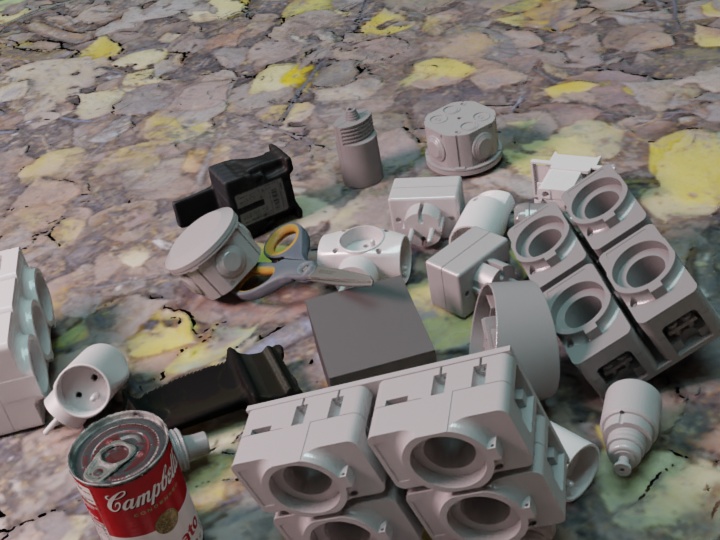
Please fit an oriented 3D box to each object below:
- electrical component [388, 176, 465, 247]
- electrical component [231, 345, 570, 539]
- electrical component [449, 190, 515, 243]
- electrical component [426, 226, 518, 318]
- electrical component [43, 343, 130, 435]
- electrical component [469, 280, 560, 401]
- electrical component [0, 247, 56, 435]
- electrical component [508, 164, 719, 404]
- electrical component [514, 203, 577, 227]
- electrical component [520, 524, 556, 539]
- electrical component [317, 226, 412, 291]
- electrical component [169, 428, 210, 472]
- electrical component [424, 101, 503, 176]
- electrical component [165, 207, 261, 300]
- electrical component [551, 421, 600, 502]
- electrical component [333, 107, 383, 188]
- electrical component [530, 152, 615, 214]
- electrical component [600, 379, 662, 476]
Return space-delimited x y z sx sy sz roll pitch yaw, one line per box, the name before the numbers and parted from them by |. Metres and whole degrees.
electrical component | 0.061 -0.048 1.005 0.066 0.047 0.076 -1 36 14
electrical component | 0.025 0.125 0.681 0.186 0.105 0.060 -16 34 24
electrical component | 0.115 -0.045 0.990 0.043 0.043 0.081 6 38 23
electrical component | 0.107 0.007 0.915 0.066 0.047 0.077 -35 41 -30
electrical component | -0.228 0.101 0.871 0.079 0.043 0.077 -48 7 5
electrical component | 0.110 0.057 0.805 0.064 0.099 0.099 -9 35 -7
electrical component | -0.303 0.059 0.920 0.062 0.089 0.150 -14 35 -4
electrical component | 0.194 0.003 0.851 0.105 0.060 0.186 -35 33 13
electrical component | 0.172 -0.044 0.981 0.061 0.035 0.035 -1 36 10
electrical component | 0.107 0.168 0.695 0.040 0.040 0.078 -6 35 7
electrical component | 0.000 0.000 0.958 0.077 0.044 0.079 1 36 17
electrical component | -0.144 0.138 0.806 0.062 0.048 0.048 -14 34 -21
electrical component | 0.106 -0.135 1.113 0.080 0.051 0.080 -8 35 5
electrical component | -0.135 -0.015 0.988 0.080 0.051 0.080 -31 27 18
electrical component | 0.121 0.123 0.751 0.043 0.043 0.081 -34 41 -29
electrical component | -0.003 -0.130 1.110 0.043 0.081 0.043 -8 35 5
electrical component | 0.197 -0.075 1.011 0.081 0.042 0.063 9 41 27
electrical component | 0.188 0.111 0.753 0.040 0.040 0.078 3 38 20
